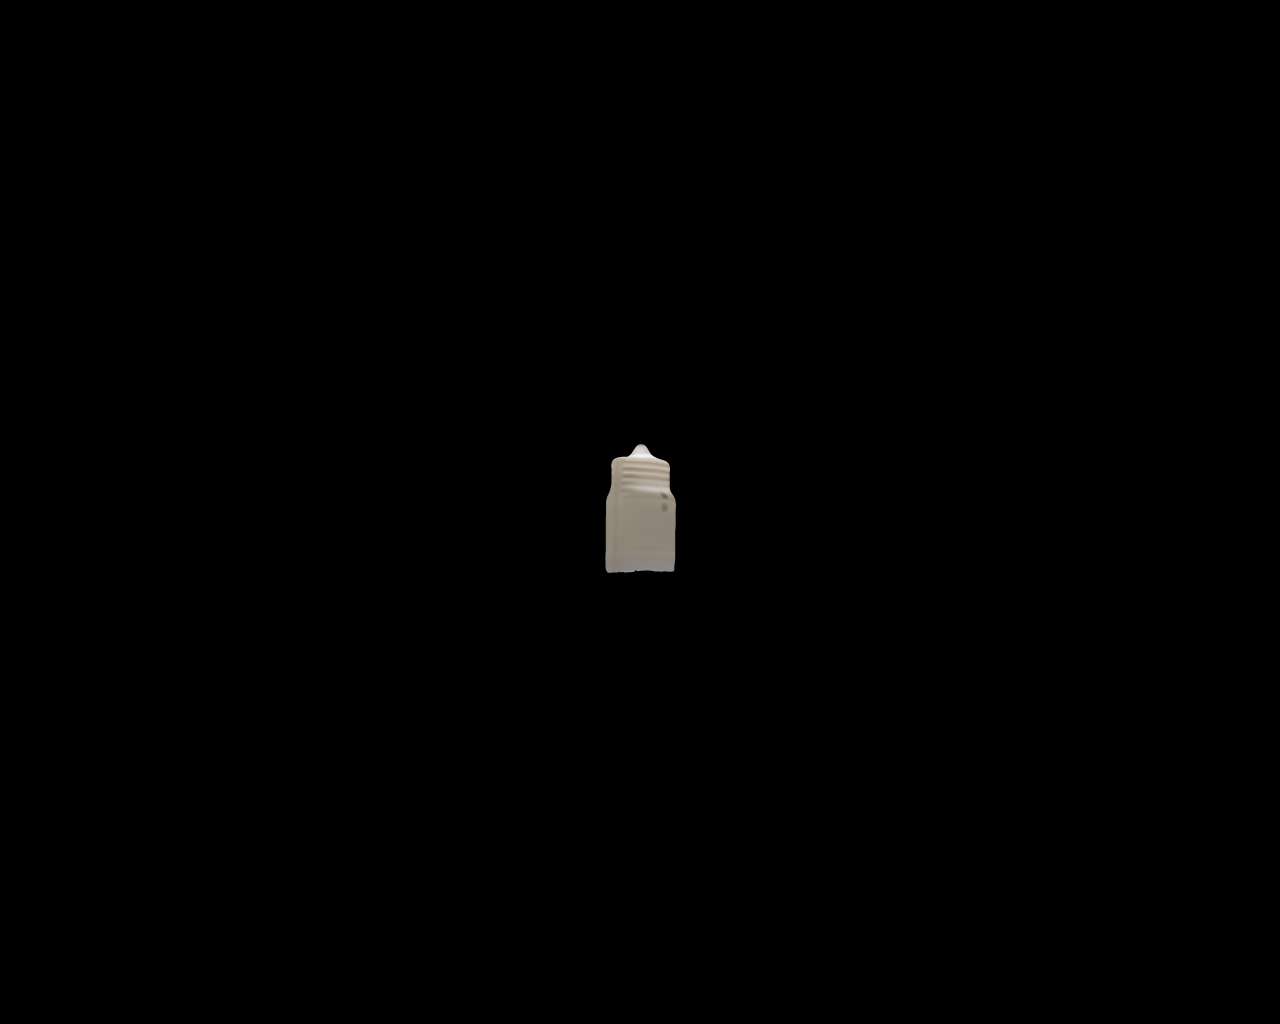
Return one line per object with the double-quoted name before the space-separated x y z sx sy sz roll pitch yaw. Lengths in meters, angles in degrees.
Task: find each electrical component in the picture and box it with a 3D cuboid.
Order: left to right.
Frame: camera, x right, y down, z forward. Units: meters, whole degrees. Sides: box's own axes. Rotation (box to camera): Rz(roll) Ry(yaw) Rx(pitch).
"electrical component" 0.001 -0.003 0.650 0.043 0.081 0.043 0 -4 0
